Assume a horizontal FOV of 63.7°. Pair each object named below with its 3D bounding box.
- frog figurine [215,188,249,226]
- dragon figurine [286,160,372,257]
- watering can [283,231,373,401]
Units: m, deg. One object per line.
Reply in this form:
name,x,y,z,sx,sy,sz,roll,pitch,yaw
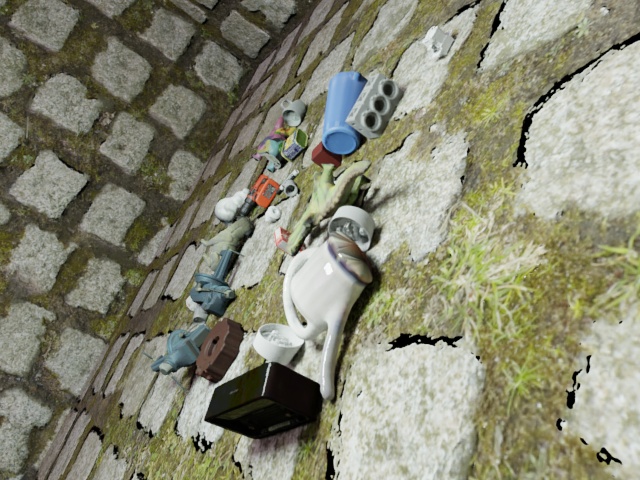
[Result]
frog figurine,-0.349,-0.144,2.068,0.157,0.123,0.139,-61,0,21
dragon figurine,0.004,-0.061,1.214,0.244,0.122,0.409,-60,6,-7
watering can,0.022,0.122,1.028,0.222,0.103,0.355,-49,37,18
